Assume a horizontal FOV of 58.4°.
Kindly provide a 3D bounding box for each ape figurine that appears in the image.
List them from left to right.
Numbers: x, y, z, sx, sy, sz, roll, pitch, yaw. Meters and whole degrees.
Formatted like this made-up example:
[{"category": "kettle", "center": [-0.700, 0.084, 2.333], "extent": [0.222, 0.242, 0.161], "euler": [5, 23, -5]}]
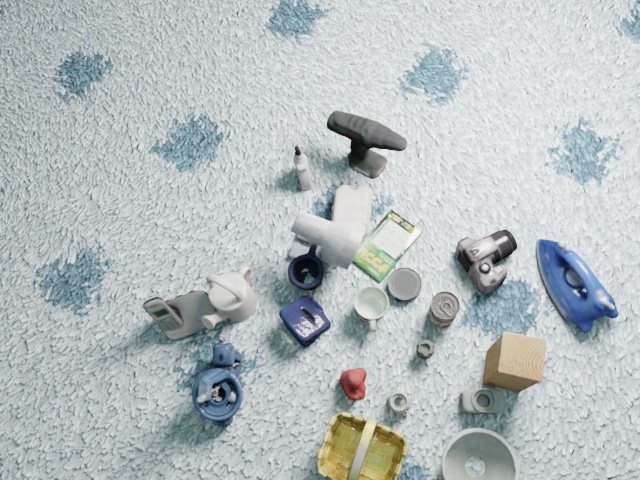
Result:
[{"category": "ape figurine", "center": [0.082, 0.336, 1.358], "extent": [0.076, 0.092, 0.078], "euler": [36, 77, 18]}]

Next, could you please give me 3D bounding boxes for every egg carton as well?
[{"category": "egg carton", "center": [0.084, -0.077, 1.527], "extent": [0.107, 0.069, 0.150], "euler": [2, 70, 7]}]

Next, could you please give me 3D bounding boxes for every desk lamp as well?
[{"category": "desk lamp", "center": [0.013, 0.005, 1.426], "extent": [0.203, 0.214, 0.118], "euler": [18, 72, 13]}]

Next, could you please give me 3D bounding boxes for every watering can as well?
[{"category": "watering can", "center": [-0.225, 0.139, 1.412], "extent": [0.100, 0.194, 0.173], "euler": [6, 70, 9]}]

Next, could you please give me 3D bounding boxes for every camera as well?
[{"category": "camera", "center": [0.429, 0.039, 1.428], "extent": [0.137, 0.101, 0.143], "euler": [-28, 69, -4]}]

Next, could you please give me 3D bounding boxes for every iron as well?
[{"category": "iron", "center": [0.609, 0.083, 1.370], "extent": [0.118, 0.141, 0.258], "euler": [-27, 69, -4]}]

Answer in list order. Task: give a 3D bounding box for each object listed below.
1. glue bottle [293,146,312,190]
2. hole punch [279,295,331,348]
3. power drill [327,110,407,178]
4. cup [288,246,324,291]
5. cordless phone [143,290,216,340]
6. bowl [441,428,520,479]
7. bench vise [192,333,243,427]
[{"category": "glue bottle", "center": [-0.050, -0.203, 1.534], "extent": [0.037, 0.173, 0.078], "euler": [-13, 68, 2]}, {"category": "hole punch", "center": [-0.037, 0.196, 1.425], "extent": [0.101, 0.091, 0.108], "euler": [-40, 70, -9]}, {"category": "power drill", "center": [0.127, -0.252, 1.514], "extent": [0.229, 0.208, 0.076], "euler": [28, 75, 16]}, {"category": "cup", "center": [-0.028, 0.080, 1.466], "extent": [0.091, 0.095, 0.118], "euler": [12, 71, 11]}, {"category": "cordless phone", "center": [-0.346, 0.171, 1.418], "extent": [0.147, 0.185, 0.094], "euler": [-25, 68, -3]}, {"category": "bowl", "center": [0.351, 0.507, 1.273], "extent": [0.167, 0.075, 0.167], "euler": [-2, 69, 6]}, {"category": "bench vise", "center": [-0.250, 0.322, 1.332], "extent": [0.121, 0.220, 0.207], "euler": [-17, 68, 0]}]
